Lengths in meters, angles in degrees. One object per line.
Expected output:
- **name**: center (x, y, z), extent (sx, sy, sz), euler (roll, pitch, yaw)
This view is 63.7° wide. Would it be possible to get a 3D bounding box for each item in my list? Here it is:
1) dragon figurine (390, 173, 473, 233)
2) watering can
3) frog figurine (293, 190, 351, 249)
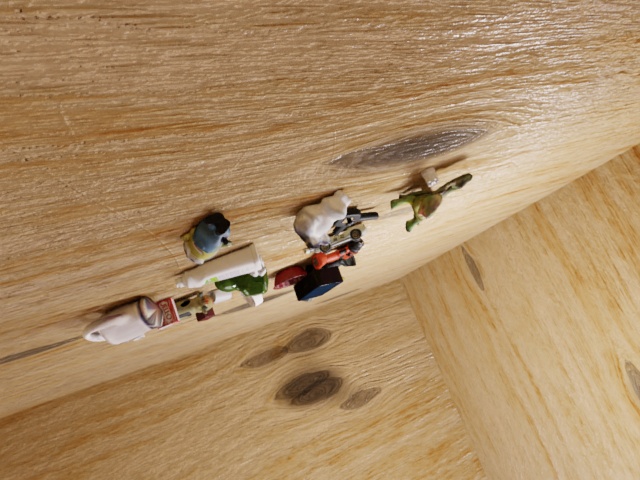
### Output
- **dragon figurine**: center (0.369, -0.137, 1.596), extent (0.240, 0.122, 0.416), euler (-26, -175, 36)
- **watering can**: center (-0.606, 0.269, 1.643), extent (0.225, 0.105, 0.343), euler (-22, 167, -3)
- **frog figurine**: center (0.004, -0.069, 1.370), extent (0.137, 0.124, 0.157), euler (4, 115, -46)
